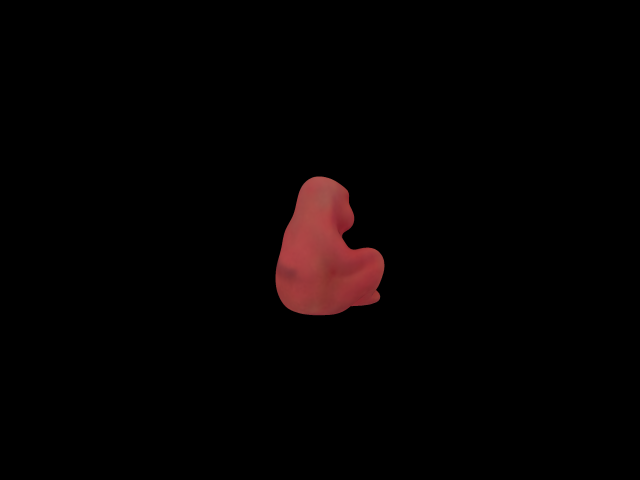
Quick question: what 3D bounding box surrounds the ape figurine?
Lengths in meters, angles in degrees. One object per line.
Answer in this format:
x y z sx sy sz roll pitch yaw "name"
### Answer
0.004 0.001 0.400 0.076 0.092 0.077 -9 19 -28 "ape figurine"
